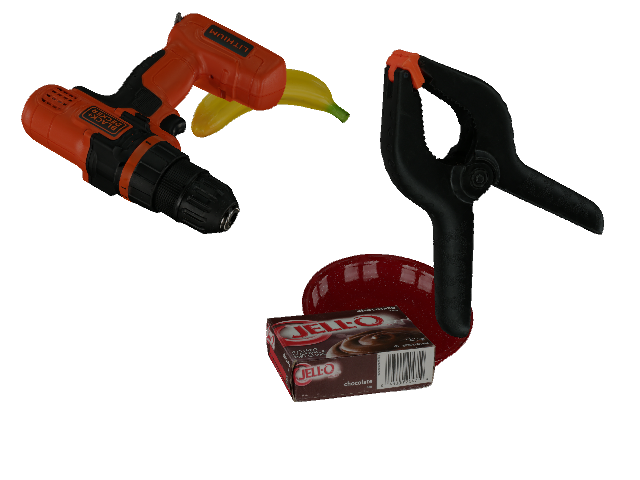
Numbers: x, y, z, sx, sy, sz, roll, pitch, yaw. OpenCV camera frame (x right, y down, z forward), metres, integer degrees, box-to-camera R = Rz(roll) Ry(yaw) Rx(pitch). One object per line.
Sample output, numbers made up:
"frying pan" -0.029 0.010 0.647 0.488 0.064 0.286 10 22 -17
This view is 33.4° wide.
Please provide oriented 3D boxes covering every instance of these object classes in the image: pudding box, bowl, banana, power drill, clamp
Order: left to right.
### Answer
"power drill" -0.105 -0.095 0.825 0.184 0.057 0.187 30 45 13
"banana" -0.058 -0.145 1.094 0.197 0.037 0.070 -12 52 -37
"pudding box" 0.021 0.085 0.825 0.113 0.039 0.090 -3 18 -15
"bowl" 0.061 0.082 1.015 0.162 0.055 0.162 3 38 -3
"clamp" 0.080 -0.028 0.619 0.171 0.120 0.039 47 -10 -19
